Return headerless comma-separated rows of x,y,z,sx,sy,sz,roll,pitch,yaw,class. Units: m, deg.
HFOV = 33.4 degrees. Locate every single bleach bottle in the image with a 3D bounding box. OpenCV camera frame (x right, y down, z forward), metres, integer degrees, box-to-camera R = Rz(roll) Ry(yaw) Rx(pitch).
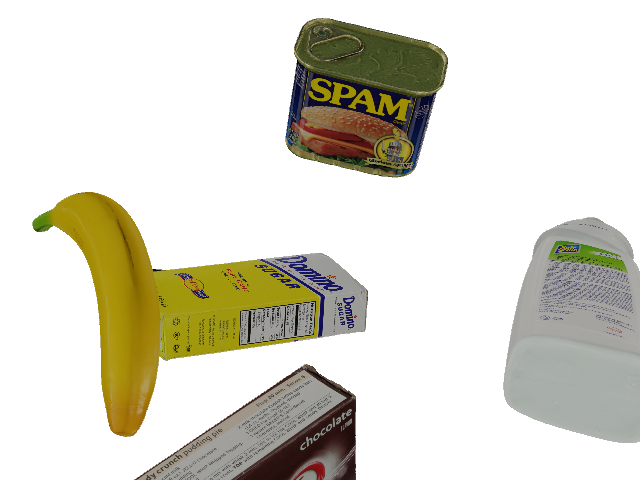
0.197,0.044,0.774,0.103,0.068,0.250,13,27,12,bleach bottle

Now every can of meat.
0.028,-0.096,0.738,0.102,0.057,0.084,14,-44,2,can of meat

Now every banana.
-0.131,0.028,0.665,0.037,0.070,0.198,12,33,-38,banana

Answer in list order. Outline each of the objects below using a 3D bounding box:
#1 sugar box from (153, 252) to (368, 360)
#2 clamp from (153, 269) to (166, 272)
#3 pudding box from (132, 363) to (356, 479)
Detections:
-0.059,0.051,0.881,0.176,0.048,0.093,-9,24,-23,sugar box
-0.167,0.063,1.089,0.210,0.036,0.164,11,20,34,clamp
-0.033,0.123,0.492,0.039,0.090,0.113,30,47,34,pudding box
